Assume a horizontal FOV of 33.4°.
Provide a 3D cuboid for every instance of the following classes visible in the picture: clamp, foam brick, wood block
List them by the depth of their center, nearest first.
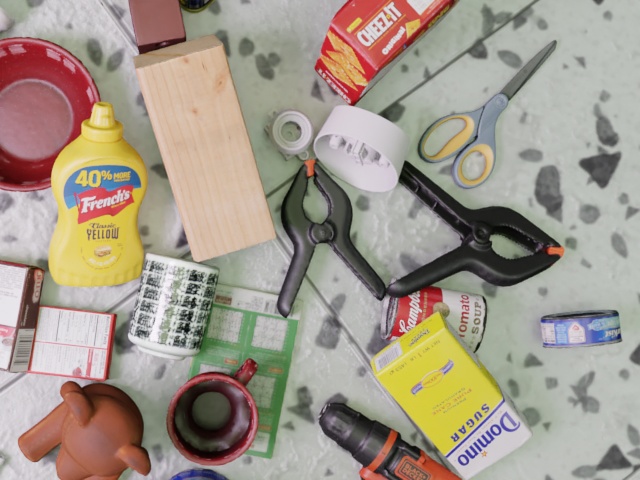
[{"bbox_3d":[-0.118,-0.095,1.096,0.090,0.091,0.206,-17,110,-5],"label":"wood block"},{"bbox_3d":[-0.171,-0.226,1.127,0.053,0.078,0.051,-11,89,-6],"label":"foam brick"},{"bbox_3d":[-0.008,0.001,1.160,0.120,0.039,0.171,-18,86,-16],"label":"clamp"},{"bbox_3d":[0.165,-0.009,1.168,0.209,0.036,0.164,4,64,-16],"label":"clamp"}]

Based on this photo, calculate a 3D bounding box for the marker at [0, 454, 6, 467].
[{"bbox_3d":[-0.375,0.279,1.134,0.020,0.020,0.121,33,87,-5],"label":"marker"}]

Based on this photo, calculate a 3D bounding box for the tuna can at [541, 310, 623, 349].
[{"bbox_3d":[0.285,0.097,1.167,0.086,0.086,0.034,-6,89,-6],"label":"tuna can"}]

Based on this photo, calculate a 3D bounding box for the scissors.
[{"bbox_3d":[0.204,-0.133,1.195,0.201,0.016,0.096,-31,94,-5],"label":"scissors"}]

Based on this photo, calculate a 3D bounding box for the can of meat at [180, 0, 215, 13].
[{"bbox_3d":[-0.148,-0.297,1.126,0.057,0.084,0.102,-43,94,-5],"label":"can of meat"}]

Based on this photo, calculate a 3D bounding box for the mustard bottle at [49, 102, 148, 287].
[{"bbox_3d":[-0.226,-0.048,1.092,0.096,0.058,0.192,-3,116,-22],"label":"mustard bottle"}]

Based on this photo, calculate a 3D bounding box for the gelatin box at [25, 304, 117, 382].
[{"bbox_3d":[-0.266,0.110,1.140,0.089,0.030,0.073,7,87,-5],"label":"gelatin box"}]

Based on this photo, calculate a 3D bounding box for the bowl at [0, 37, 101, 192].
[{"bbox_3d":[-0.308,-0.129,1.124,0.162,0.055,0.162,0,90,-6],"label":"bowl"}]

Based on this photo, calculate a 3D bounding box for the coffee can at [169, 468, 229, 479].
[{"bbox_3d":[-0.125,0.300,1.097,0.102,0.140,0.103,0,90,-6],"label":"coffee can"}]

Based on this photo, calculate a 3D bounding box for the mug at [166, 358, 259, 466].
[{"bbox_3d":[-0.105,0.172,1.114,0.093,0.081,0.117,35,87,-5],"label":"mug"}]

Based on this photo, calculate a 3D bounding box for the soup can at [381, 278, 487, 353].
[{"bbox_3d":[0.123,0.084,1.160,0.102,0.068,0.068,11,89,-6],"label":"soup can"}]

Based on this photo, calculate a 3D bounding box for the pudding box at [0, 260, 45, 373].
[{"bbox_3d":[-0.343,0.076,1.115,0.090,0.039,0.113,9,87,18],"label":"pudding box"}]

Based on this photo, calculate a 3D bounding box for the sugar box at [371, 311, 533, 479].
[{"bbox_3d":[0.142,0.169,1.137,0.093,0.048,0.176,-36,110,11],"label":"sugar box"}]

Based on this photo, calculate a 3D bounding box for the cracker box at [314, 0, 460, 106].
[{"bbox_3d":[0.077,-0.229,1.083,0.164,0.214,0.072,-45,92,-5],"label":"cracker box"}]

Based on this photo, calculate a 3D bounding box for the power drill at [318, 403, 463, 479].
[{"bbox_3d":[0.041,0.292,1.156,0.184,0.057,0.187,33,88,0],"label":"power drill"}]

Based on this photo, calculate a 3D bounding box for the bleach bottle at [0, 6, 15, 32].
[{"bbox_3d":[-0.436,-0.166,1.109,0.102,0.068,0.251,39,89,-3],"label":"bleach bottle"}]
